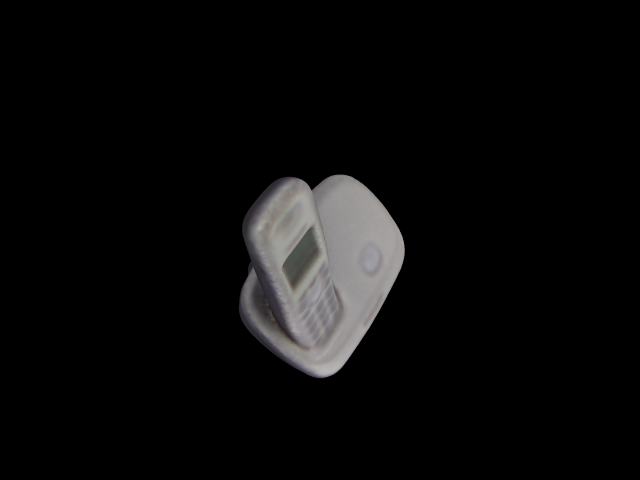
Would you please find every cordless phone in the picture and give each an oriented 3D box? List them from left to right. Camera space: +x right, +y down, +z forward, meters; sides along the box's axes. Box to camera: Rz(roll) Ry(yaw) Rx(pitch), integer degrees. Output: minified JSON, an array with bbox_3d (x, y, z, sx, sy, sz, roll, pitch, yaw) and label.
[{"bbox_3d":[0.004,0.001,0.400,0.094,0.185,0.148,25,63,14],"label":"cordless phone"}]
